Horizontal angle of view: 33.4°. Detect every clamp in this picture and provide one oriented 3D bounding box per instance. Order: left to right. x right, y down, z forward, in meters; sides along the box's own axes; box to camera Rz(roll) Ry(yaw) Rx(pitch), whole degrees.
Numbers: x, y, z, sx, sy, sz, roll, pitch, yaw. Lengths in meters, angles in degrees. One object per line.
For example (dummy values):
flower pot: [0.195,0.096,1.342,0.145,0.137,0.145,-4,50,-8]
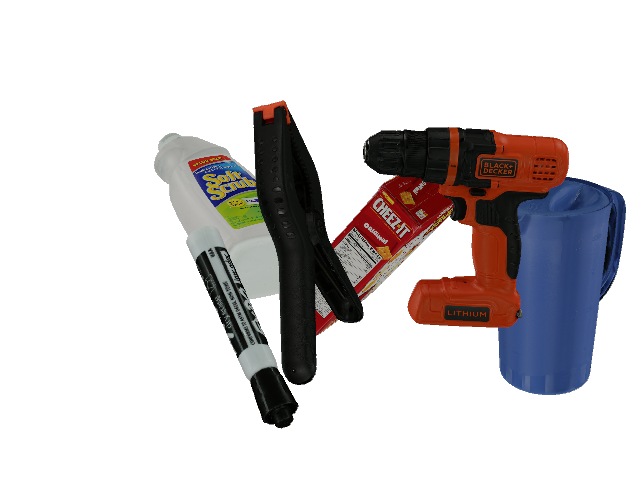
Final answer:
clamp: [-0.013,-0.005,0.847,0.036,0.210,0.164,-11,3,18]

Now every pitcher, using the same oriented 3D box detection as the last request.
pitcher: [0.276,0.051,1.254,0.149,0.243,0.144,4,24,15]

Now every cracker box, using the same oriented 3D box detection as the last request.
cracker box: [0.067,0.002,1.274,0.214,0.072,0.163,-48,-9,34]

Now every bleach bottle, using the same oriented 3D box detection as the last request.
bleach bottle: [-0.103,-0.038,1.038,0.102,0.068,0.251,-9,35,-30]

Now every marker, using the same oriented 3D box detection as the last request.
marker: [-0.040,0.043,0.546,0.020,0.121,0.020,-19,-33,-13]

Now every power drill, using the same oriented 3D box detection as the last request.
power drill: [0.126,-0.013,0.984,0.184,0.188,0.057,4,26,0]
